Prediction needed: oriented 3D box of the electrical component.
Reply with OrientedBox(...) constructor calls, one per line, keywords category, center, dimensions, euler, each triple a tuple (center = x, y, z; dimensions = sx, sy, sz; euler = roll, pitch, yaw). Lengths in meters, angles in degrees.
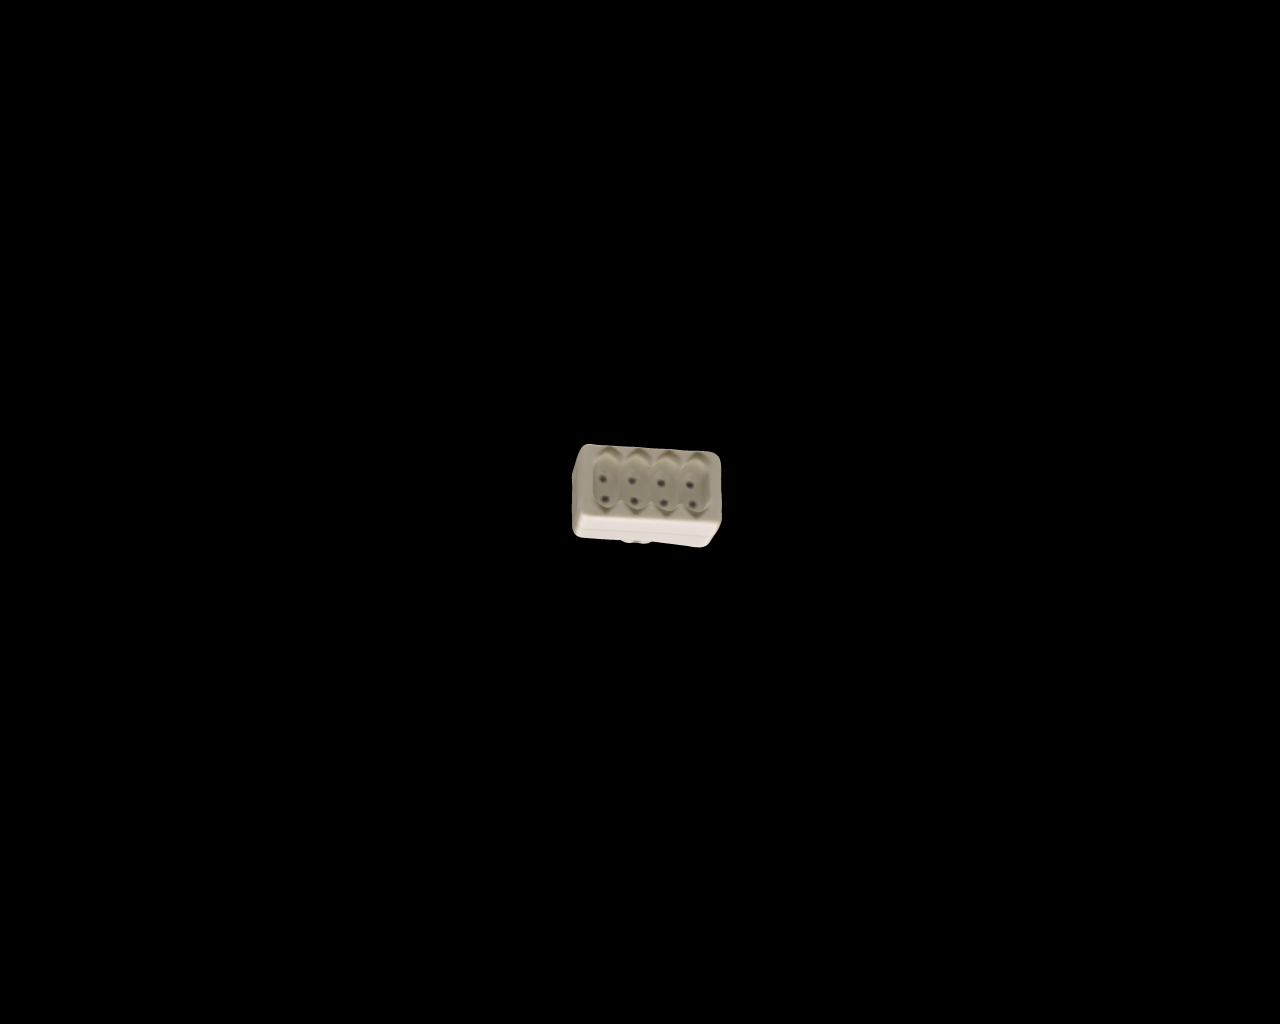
OrientedBox(category="electrical component", center=(0.001, -0.003, 0.650), dimensions=(0.083, 0.047, 0.075), euler=(4, -23, -9))
